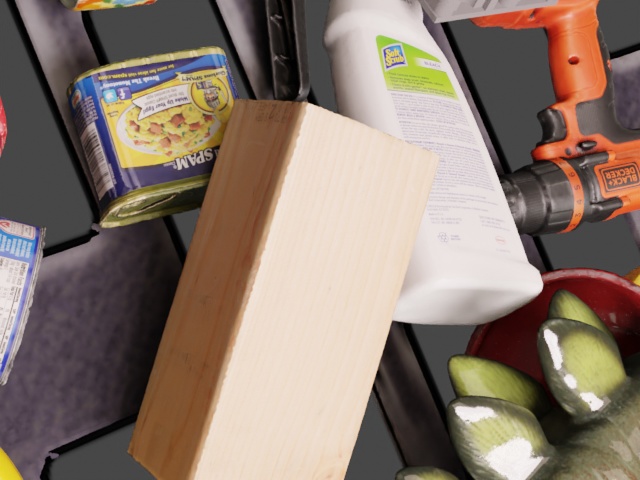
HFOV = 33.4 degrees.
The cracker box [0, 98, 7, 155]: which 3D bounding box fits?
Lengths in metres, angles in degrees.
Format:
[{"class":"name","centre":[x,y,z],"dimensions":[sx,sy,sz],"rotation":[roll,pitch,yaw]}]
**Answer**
[{"class":"cracker box","centre":[-0.260,-0.021,0.484],"dimensions":[0.213,0.164,0.072],"rotation":[-21,85,-27]}]

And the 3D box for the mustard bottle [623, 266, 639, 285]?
[{"class":"mustard bottle","centre":[0.294,0.020,0.781],"dimensions":[0.096,0.058,0.191],"rotation":[48,63,0]}]

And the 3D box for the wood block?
[{"class":"wood block","centre":[-0.021,0.036,0.581],"dimensions":[0.090,0.090,0.206],"rotation":[17,89,-31]}]

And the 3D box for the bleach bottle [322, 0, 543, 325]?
[{"class":"bleach bottle","centre":[0.060,-0.073,0.681],"dimensions":[0.102,0.068,0.251],"rotation":[6,61,-36]}]

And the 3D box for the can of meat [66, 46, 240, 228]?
[{"class":"can of meat","centre":[-0.091,-0.061,0.629],"dimensions":[0.101,0.058,0.084],"rotation":[-15,82,-27]}]

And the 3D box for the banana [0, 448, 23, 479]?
[{"class":"banana","centre":[-0.177,0.153,0.550],"dimensions":[0.069,0.037,0.198],"rotation":[-33,92,-28]}]

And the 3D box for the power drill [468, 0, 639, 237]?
[{"class":"power drill","centre":[0.157,-0.098,0.751],"dimensions":[0.184,0.057,0.187],"rotation":[-11,84,-26]}]

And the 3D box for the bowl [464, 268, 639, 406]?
[{"class":"bowl","centre":[0.173,0.099,0.680],"dimensions":[0.162,0.055,0.162],"rotation":[0,90,-6]}]

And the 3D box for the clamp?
[{"class":"clamp","centre":[-0.036,-0.181,0.673],"dimensions":[0.120,0.039,0.171],"rotation":[41,48,-43]}]

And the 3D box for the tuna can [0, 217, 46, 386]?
[{"class":"tuna can","centre":[-0.170,0.030,0.555],"dimensions":[0.033,0.086,0.086],"rotation":[16,72,-18]}]
